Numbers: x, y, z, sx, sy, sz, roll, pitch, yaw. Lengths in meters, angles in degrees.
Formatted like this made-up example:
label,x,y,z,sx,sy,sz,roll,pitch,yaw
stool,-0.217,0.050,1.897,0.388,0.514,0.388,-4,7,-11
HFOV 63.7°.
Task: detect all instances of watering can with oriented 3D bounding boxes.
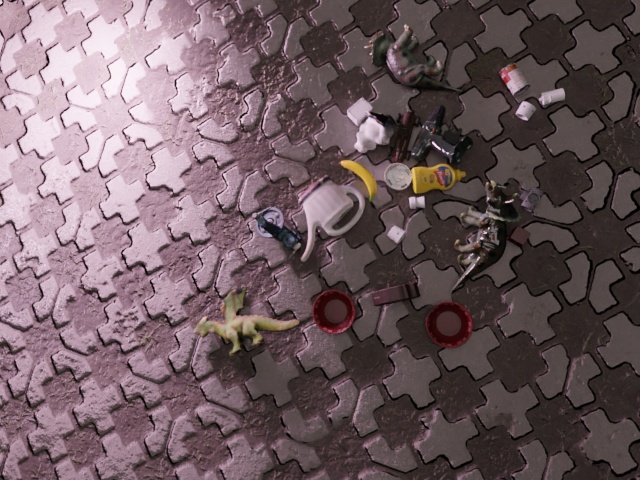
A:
label,x,y,z,sx,sy,sz,roll,pitch,yaw
watering can,0.006,-0.097,1.930,0.350,0.226,0.102,-41,-12,-14

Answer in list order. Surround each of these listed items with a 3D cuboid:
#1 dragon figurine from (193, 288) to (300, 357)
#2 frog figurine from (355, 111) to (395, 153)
label,x,y,z,sx,sy,sz,roll,pitch,yaw
dragon figurine,-0.292,0.297,1.963,0.409,0.246,0.121,-25,-19,6
frog figurine,0.207,-0.398,1.958,0.139,0.156,0.124,35,37,23
